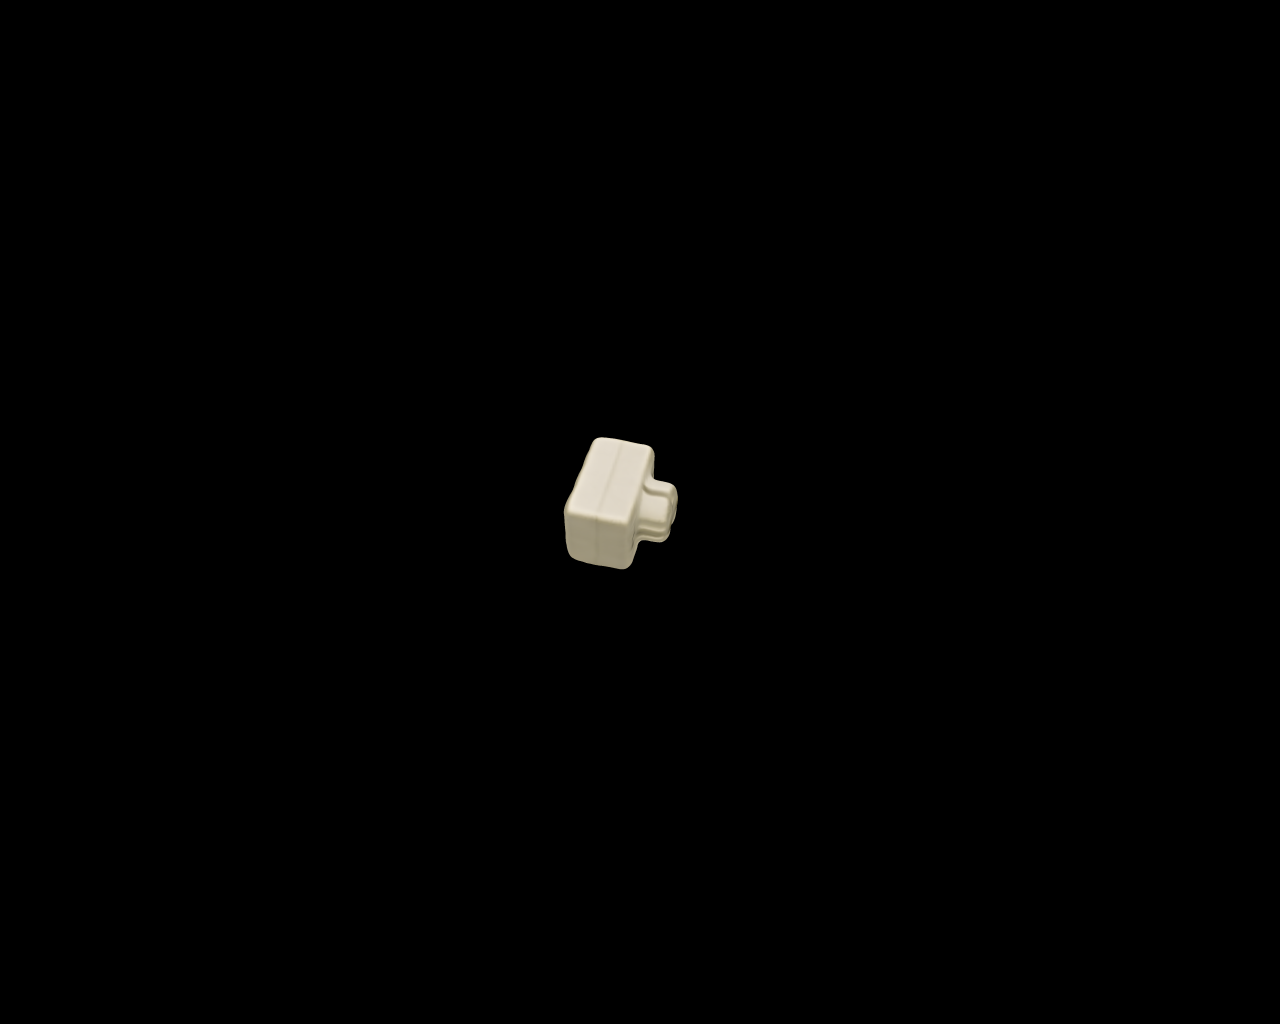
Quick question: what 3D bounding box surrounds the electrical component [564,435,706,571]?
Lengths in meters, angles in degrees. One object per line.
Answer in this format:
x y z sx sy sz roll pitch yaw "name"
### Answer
0.001 -0.003 0.650 0.077 0.066 0.047 11 -39 9 "electrical component"
